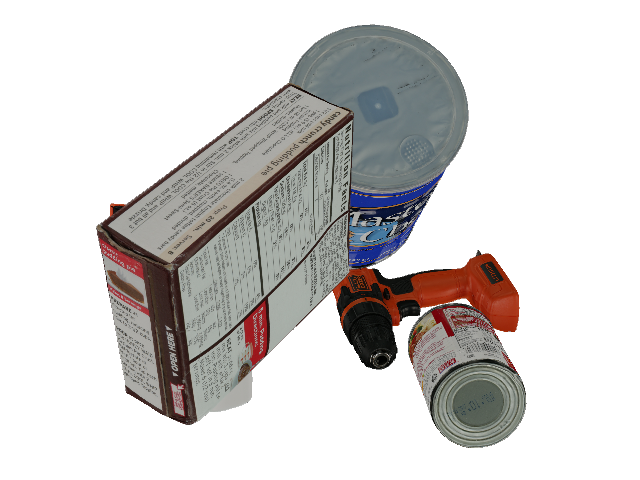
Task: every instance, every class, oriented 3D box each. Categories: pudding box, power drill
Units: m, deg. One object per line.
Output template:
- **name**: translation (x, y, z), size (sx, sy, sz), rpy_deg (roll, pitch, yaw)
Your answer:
- **pudding box**: translation (-0.032, 0.004, 0.419), size (0.039, 0.090, 0.113), rpy_deg (24, 47, 25)
- **power drill**: translation (0.111, 0.070, 1.138), size (0.187, 0.057, 0.184), rpy_deg (-4, 29, -9)

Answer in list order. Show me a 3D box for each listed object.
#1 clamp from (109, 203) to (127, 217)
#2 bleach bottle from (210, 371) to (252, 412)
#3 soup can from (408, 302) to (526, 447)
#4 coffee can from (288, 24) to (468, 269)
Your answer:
- **clamp**: translation (-0.068, -0.009, 0.877), size (0.210, 0.036, 0.164), rpy_deg (2, 13, -7)
- **bleach bottle**: translation (-0.112, 0.049, 1.115), size (0.067, 0.251, 0.103), rpy_deg (-13, 29, -31)
- **soup can**: translation (0.104, 0.095, 0.765), size (0.068, 0.068, 0.102), rpy_deg (0, 19, -4)
- **coffee can**: translation (0.024, -0.052, 0.655), size (0.102, 0.103, 0.140), rpy_deg (0, -20, -7)
